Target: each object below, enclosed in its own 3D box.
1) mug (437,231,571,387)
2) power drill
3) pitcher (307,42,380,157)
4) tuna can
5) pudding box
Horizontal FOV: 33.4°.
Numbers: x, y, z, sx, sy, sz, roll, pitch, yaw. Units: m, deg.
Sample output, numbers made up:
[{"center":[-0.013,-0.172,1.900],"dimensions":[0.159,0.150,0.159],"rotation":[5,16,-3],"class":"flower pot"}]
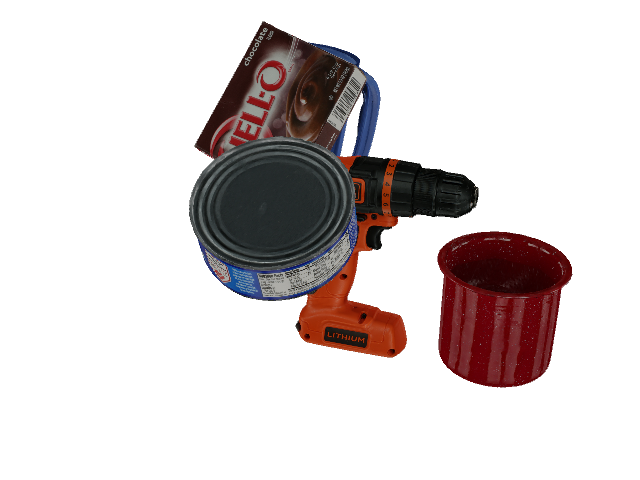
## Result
[{"center":[0.123,0.045,0.770],"dimensions":[0.093,0.081,0.117],"rotation":[-10,30,-19],"class":"mug"},{"center":[0.050,0.012,1.002],"dimensions":[0.185,0.188,0.057],"rotation":[9,20,17],"class":"power drill"},{"center":[-0.020,-0.129,1.389],"dimensions":[0.144,0.243,0.149],"rotation":[0,23,-18],"class":"pitcher"},{"center":[-0.023,-0.012,0.558],"dimensions":[0.086,0.086,0.034],"rotation":[0,-36,7],"class":"tuna can"},{"center":[-0.030,-0.097,0.811],"dimensions":[0.090,0.113,0.039],"rotation":[30,0,23],"class":"pudding box"}]
